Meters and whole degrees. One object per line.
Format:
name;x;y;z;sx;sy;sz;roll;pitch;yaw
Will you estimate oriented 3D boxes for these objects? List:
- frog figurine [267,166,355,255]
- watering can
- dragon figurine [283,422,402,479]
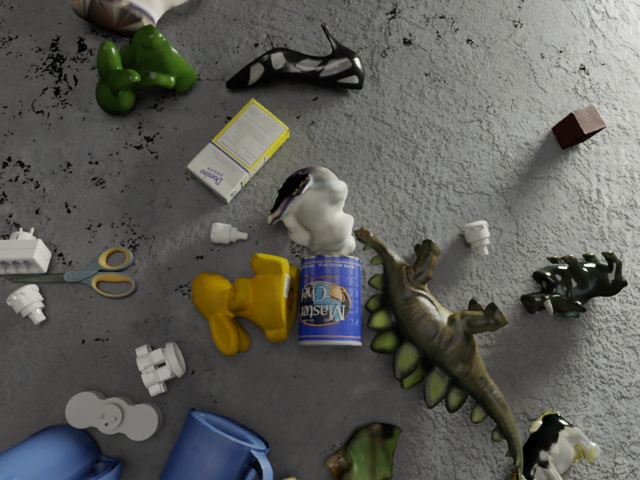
frog figurine;0.003;-0.045;0.887;0.158;0.124;0.137;34;99;-23
watering can;-0.400;-0.502;0.965;0.347;0.103;0.227;14;74;-3
dragon figurine;0.111;0.402;0.775;0.411;0.120;0.247;-5;67;-16
